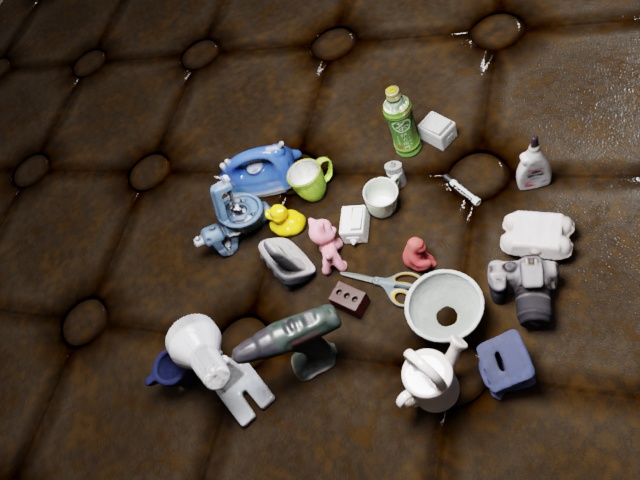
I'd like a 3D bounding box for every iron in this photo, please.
[{"bbox_3d":[-0.182,-0.197,1.559,0.258,0.142,0.118,-13,57,13],"label":"iron"}]

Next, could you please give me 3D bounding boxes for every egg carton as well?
[{"bbox_3d":[0.474,-0.008,1.251,0.150,0.070,0.107,5,63,23],"label":"egg carton"}]

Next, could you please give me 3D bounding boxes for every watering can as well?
[{"bbox_3d":[0.214,0.257,1.115,0.100,0.194,0.173,18,69,28],"label":"watering can"}]

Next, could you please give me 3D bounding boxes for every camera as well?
[{"bbox_3d":[0.421,0.108,1.183,0.143,0.101,0.137,-4,60,18],"label":"camera"}]

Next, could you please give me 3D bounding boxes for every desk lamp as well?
[{"bbox_3d":[-0.221,0.279,1.250,0.118,0.214,0.202,-44,56,-8],"label":"desk lamp"}]

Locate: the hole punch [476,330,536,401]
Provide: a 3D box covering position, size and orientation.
[{"bbox_3d":[0.364,0.246,1.129,0.101,0.091,0.108,-19,56,9],"label":"hole punch"}]

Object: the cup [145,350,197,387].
[{"bbox_3d":[-0.341,0.316,1.345,0.118,0.095,0.091,-34,55,-2],"label":"cup"}]

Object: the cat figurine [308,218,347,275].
[{"bbox_3d":[0.013,0.005,1.384,0.067,0.118,0.127,-19,56,9],"label":"cat figurine"}]

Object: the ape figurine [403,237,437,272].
[{"bbox_3d":[0.223,0.026,1.310,0.076,0.092,0.078,-3,60,19],"label":"ape figurine"}]

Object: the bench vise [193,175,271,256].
[{"bbox_3d":[-0.234,-0.058,1.449,0.121,0.220,0.207,30,75,32],"label":"bench vise"}]

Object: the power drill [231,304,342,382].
[{"bbox_3d":[-0.050,0.228,1.220,0.229,0.209,0.075,-30,55,1],"label":"power drill"}]

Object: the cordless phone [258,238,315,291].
[{"bbox_3d":[-0.099,0.027,1.371,0.094,0.185,0.147,-42,56,-7],"label":"cordless phone"}]

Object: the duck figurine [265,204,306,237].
[{"bbox_3d":[-0.093,-0.058,1.479,0.104,0.086,0.077,5,63,23],"label":"duck figurine"}]

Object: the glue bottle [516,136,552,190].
[{"bbox_3d":[0.480,-0.176,1.285,0.078,0.173,0.037,-16,57,11],"label":"glue bottle"}]

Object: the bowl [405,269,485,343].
[{"bbox_3d":[0.270,0.151,1.229,0.167,0.075,0.167,-9,58,15],"label":"bowl"}]
